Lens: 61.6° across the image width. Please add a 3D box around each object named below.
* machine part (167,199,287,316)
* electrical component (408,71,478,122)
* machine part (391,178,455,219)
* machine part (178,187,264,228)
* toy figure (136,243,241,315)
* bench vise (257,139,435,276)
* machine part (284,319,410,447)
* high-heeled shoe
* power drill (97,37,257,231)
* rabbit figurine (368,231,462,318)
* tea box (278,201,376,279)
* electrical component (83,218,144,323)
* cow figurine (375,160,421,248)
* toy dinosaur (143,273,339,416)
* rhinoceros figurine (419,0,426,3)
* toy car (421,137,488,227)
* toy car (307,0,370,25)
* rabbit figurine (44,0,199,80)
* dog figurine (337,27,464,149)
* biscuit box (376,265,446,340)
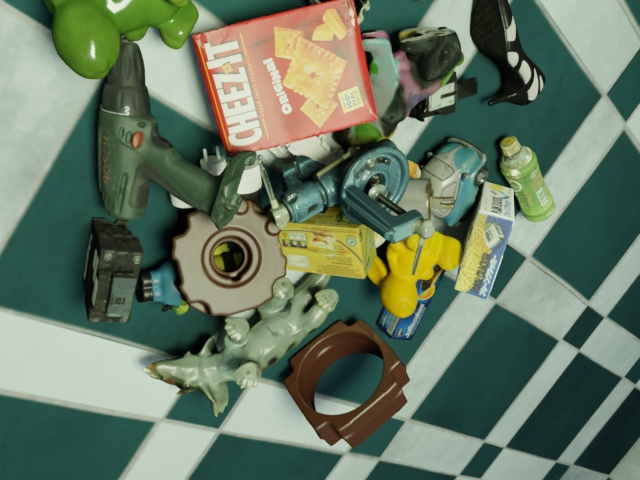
[{"bbox_3d":[-0.133,0.025,0.784,0.179,0.056,0.179,-1,92,-21],"label":"machine part"},{"bbox_3d":[0.208,-0.254,0.918,0.119,0.048,0.074,-25,126,-17],"label":"electrical component"},{"bbox_3d":[0.095,-0.063,0.877,0.243,0.079,0.079,2,123,15],"label":"machine part"},{"bbox_3d":[-0.149,-0.033,0.838,0.139,0.039,0.084,-20,128,-22],"label":"machine part"},{"bbox_3d":[-0.189,0.065,0.835,0.180,0.089,0.082,-7,124,-30],"label":"toy figure"},{"bbox_3d":[0.051,-0.057,0.736,0.224,0.241,0.128,-21,130,-26],"label":"bench vise"},{"bbox_3d":[0.051,0.266,1.014,0.201,0.202,0.087,-37,130,-8],"label":"machine part"},{"bbox_3d":[0.343,-0.343,0.932,0.145,0.086,0.248,-28,131,-18],"label":"high-heeled shoe"},{"bbox_3d":[-0.191,-0.115,0.686,0.207,0.086,0.231,21,113,2],"label":"power drill"},{"bbox_3d":[0.151,0.054,0.986,0.121,0.163,0.173,23,81,-38],"label":"rabbit figurine"},{"bbox_3d":[-0.002,-0.003,0.857,0.068,0.170,0.098,-58,147,-49],"label":"tea box"},{"bbox_3d":[-0.286,0.047,0.740,0.058,0.134,0.114,4,116,-31],"label":"electrical component"},{"bbox_3d":[0.127,-0.061,0.959,0.167,0.068,0.098,-53,161,8],"label":"cow figurine"},{"bbox_3d":[-0.088,0.158,0.927,0.405,0.131,0.192,-32,172,-27],"label":"toy dinosaur"},{"bbox_3d":[0.147,-0.405,0.784,0.190,0.073,0.111,-18,122,-21],"label":"rhinoceros figurine"},{"bbox_3d":[0.225,-0.100,0.976,0.103,0.109,0.161,-12,130,-30],"label":"toy car"},{"bbox_3d":[-0.002,-0.368,0.727,0.073,0.056,0.201,-43,132,6],"label":"toy car"},{"bbox_3d":[-0.233,-0.261,0.588,0.159,0.121,0.170,37,67,-12],"label":"rabbit figurine"},{"bbox_3d":[0.120,-0.212,0.840,0.192,0.108,0.219,-2,122,2],"label":"dog figurine"},{"bbox_3d":[0.190,0.107,1.099,0.063,0.059,0.202,11,110,-34],"label":"biscuit box"}]
